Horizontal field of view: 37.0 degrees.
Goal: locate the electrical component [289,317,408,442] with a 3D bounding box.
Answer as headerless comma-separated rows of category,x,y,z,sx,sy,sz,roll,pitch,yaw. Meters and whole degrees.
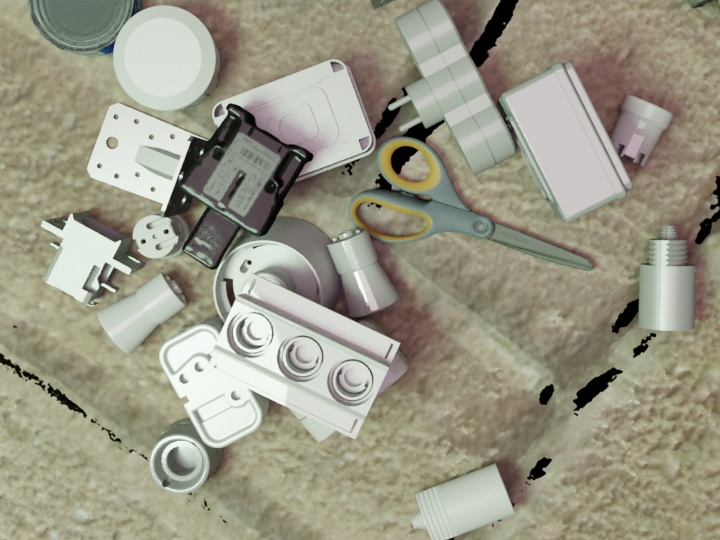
electrical component,-0.016,0.084,0.868,0.095,0.053,0.059,-40,92,5

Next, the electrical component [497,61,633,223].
electrical component,0.153,-0.096,0.818,0.056,0.108,0.108,-27,93,7

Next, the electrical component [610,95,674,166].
electrical component,0.219,-0.110,0.848,0.040,0.040,0.046,24,102,1

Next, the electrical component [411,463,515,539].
electrical component,0.081,0.192,0.878,0.081,0.043,0.043,-22,93,4

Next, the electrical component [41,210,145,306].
electrical component,-0.223,-0.009,0.876,0.081,0.042,0.063,29,97,1

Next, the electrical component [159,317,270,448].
electrical component,-0.116,0.089,0.870,0.054,0.059,0.095,-28,93,5

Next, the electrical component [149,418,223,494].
electrical component,-0.144,0.154,0.883,0.055,0.047,0.055,0,95,3

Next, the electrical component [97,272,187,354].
electrical component,-0.175,0.032,0.878,0.065,0.044,0.044,-36,92,0

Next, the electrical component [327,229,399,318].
electrical component,0.000,0.000,0.862,0.044,0.044,0.065,-21,100,4

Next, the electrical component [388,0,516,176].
electrical component,0.060,-0.136,0.847,0.074,0.052,0.138,-27,93,5

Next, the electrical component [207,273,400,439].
electrical component,-0.041,0.062,0.807,0.121,0.063,0.078,25,94,3

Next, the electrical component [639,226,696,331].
electrical component,0.244,0.005,0.854,0.043,0.043,0.081,0,94,3

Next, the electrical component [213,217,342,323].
electrical component,-0.068,0.012,0.871,0.099,0.064,0.099,3,106,10

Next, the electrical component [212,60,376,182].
electrical component,-0.051,-0.112,0.851,0.113,0.057,0.078,-20,94,4

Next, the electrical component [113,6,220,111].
electrical component,-0.151,-0.166,0.855,0.080,0.051,0.080,0,95,3

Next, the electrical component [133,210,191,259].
electrical component,-0.161,-0.028,0.869,0.040,0.046,0.040,0,95,3
